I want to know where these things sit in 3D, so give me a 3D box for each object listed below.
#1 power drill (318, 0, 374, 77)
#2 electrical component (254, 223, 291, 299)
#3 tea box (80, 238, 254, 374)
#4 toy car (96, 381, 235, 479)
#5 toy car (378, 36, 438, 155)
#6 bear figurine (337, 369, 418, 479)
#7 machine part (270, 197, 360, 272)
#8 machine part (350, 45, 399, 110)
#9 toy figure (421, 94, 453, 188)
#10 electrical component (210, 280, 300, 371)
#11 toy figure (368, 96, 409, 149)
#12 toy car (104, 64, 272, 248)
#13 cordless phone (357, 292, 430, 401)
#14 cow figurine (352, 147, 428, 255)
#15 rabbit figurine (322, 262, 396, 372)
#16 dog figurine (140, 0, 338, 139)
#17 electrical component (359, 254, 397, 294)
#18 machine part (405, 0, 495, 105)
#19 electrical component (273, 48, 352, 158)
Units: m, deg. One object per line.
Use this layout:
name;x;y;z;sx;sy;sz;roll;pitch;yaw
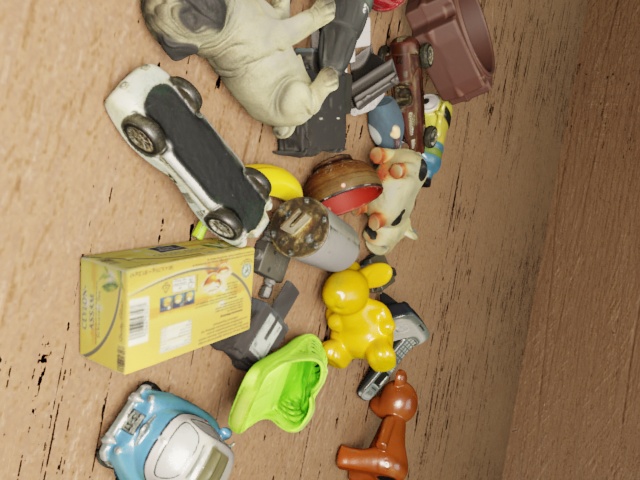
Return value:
power drill;0.042;-0.324;0.590;0.207;0.086;0.232;84;17;-72
electrical component;-0.066;0.027;0.695;0.063;0.021;0.094;35;70;-56
tea box;-0.144;0.056;0.534;0.169;0.068;0.098;-8;106;-58
toy car;-0.142;0.219;0.553;0.109;0.103;0.161;-59;145;-31
toy car;0.146;-0.234;0.899;0.053;0.089;0.201;-45;135;-46
bear figurine;0.117;0.352;1.021;0.120;0.132;0.196;62;30;-47
machine part;-0.001;-0.002;0.705;0.243;0.079;0.079;25;77;-72
machine part;0.070;-0.232;0.765;0.039;0.084;0.139;43;23;-28
toy figure;0.195;-0.184;1.000;0.089;0.082;0.180;21;77;-65
electrical component;-0.076;0.101;0.672;0.119;0.048;0.074;-63;145;-23
toy figure;0.119;-0.164;0.901;0.064;0.058;0.154;-78;154;-50
toy car;-0.118;-0.076;0.524;0.201;0.056;0.073;52;55;-33
cordless phone;0.111;0.202;0.988;0.184;0.089;0.146;-53;143;-9
cow figurine;0.121;-0.060;0.891;0.127;0.086;0.194;-12;131;-38
rabbit figurine;0.060;0.102;0.828;0.173;0.122;0.162;60;45;-43
dog figurine;-0.089;-0.180;0.549;0.190;0.121;0.172;-19;112;-39
electrical component;0.095;0.066;0.948;0.102;0.045;0.078;-36;99;-52
machine part;0.235;-0.359;0.940;0.201;0.087;0.201;49;41;-33
electrical component;-0.010;-0.177;0.696;0.115;0.058;0.134;-24;119;-56
